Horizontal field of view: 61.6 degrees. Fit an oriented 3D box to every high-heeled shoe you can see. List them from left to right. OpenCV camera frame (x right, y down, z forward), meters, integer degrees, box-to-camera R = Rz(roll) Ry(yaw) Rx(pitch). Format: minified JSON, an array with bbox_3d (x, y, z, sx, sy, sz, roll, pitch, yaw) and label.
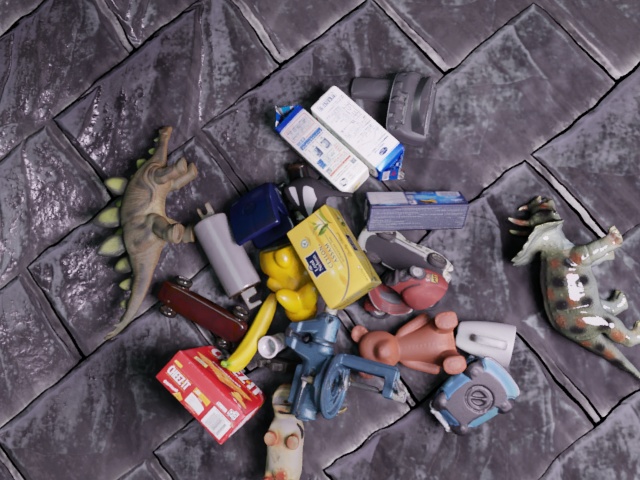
[{"bbox_3d":[-0.002,-0.003,1.089,0.145,0.086,0.248,2,99,13],"label":"high-heeled shoe"}]

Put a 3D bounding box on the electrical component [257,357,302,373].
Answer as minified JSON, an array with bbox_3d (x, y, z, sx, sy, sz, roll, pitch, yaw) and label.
[{"bbox_3d":[-0.076,0.250,1.081,0.063,0.094,0.021,4,86,44],"label":"electrical component"}]

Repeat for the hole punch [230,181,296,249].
[{"bbox_3d":[-0.126,-0.051,1.103,0.142,0.092,0.116,-30,78,20],"label":"hole punch"}]

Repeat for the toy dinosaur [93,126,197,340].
[{"bbox_3d":[-0.366,-0.028,1.131,0.199,0.105,0.471,-2,73,13],"label":"toy dinosaur"}]

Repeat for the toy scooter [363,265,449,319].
[{"bbox_3d":[0.143,0.090,1.021,0.184,0.135,0.075,-21,39,34],"label":"toy scooter"}]

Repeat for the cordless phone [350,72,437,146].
[{"bbox_3d":[0.145,-0.282,1.132,0.184,0.088,0.146,9,84,18],"label":"cordless phone"}]

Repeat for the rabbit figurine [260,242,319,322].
[{"bbox_3d":[-0.043,0.090,1.069,0.122,0.162,0.173,-14,99,-9],"label":"rabbit figurine"}]

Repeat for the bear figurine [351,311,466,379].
[{"bbox_3d":[0.163,0.204,1.033,0.196,0.132,0.120,-6,81,-1],"label":"bear figurine"}]

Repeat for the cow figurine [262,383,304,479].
[{"bbox_3d":[-0.063,0.373,1.046,0.086,0.127,0.194,4,97,7],"label":"cow figurine"}]

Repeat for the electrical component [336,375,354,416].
[{"bbox_3d":[0.026,0.299,1.072,0.078,0.045,0.102,23,81,7],"label":"electrical component"}]

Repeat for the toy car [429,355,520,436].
[{"bbox_3d":[0.289,0.289,1.019,0.161,0.103,0.109,-43,83,12],"label":"toy car"}]

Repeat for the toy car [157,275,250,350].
[{"bbox_3d":[-0.242,0.148,1.116,0.202,0.053,0.089,27,97,5],"label":"toy car"}]

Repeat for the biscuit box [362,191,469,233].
[{"bbox_3d":[0.189,-0.057,1.064,0.203,0.059,0.062,-1,125,-8],"label":"biscuit box"}]

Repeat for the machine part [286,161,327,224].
[{"bbox_3d":[-0.034,-0.099,1.136,0.084,0.039,0.139,-19,84,12],"label":"machine part"}]

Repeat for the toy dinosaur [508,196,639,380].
[{"bbox_3d":[0.486,0.104,1.023,0.192,0.131,0.404,-16,85,16],"label":"toy dinosaur"}]

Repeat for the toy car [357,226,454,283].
[{"bbox_3d":[0.170,0.034,1.082,0.202,0.056,0.073,29,114,8],"label":"toy car"}]

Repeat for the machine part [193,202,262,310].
[{"bbox_3d":[-0.193,0.033,1.114,0.079,0.079,0.243,-29,82,1],"label":"machine part"}]

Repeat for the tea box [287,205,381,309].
[{"bbox_3d":[0.025,0.032,0.987,0.098,0.068,0.170,-38,71,16],"label":"tea box"}]

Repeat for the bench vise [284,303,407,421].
[{"bbox_3d":[0.046,0.232,0.983,0.241,0.128,0.223,9,65,25],"label":"bench vise"}]

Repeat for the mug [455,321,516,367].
[{"bbox_3d":[0.315,0.194,1.032,0.107,0.109,0.080,11,90,19],"label":"mug"}]
